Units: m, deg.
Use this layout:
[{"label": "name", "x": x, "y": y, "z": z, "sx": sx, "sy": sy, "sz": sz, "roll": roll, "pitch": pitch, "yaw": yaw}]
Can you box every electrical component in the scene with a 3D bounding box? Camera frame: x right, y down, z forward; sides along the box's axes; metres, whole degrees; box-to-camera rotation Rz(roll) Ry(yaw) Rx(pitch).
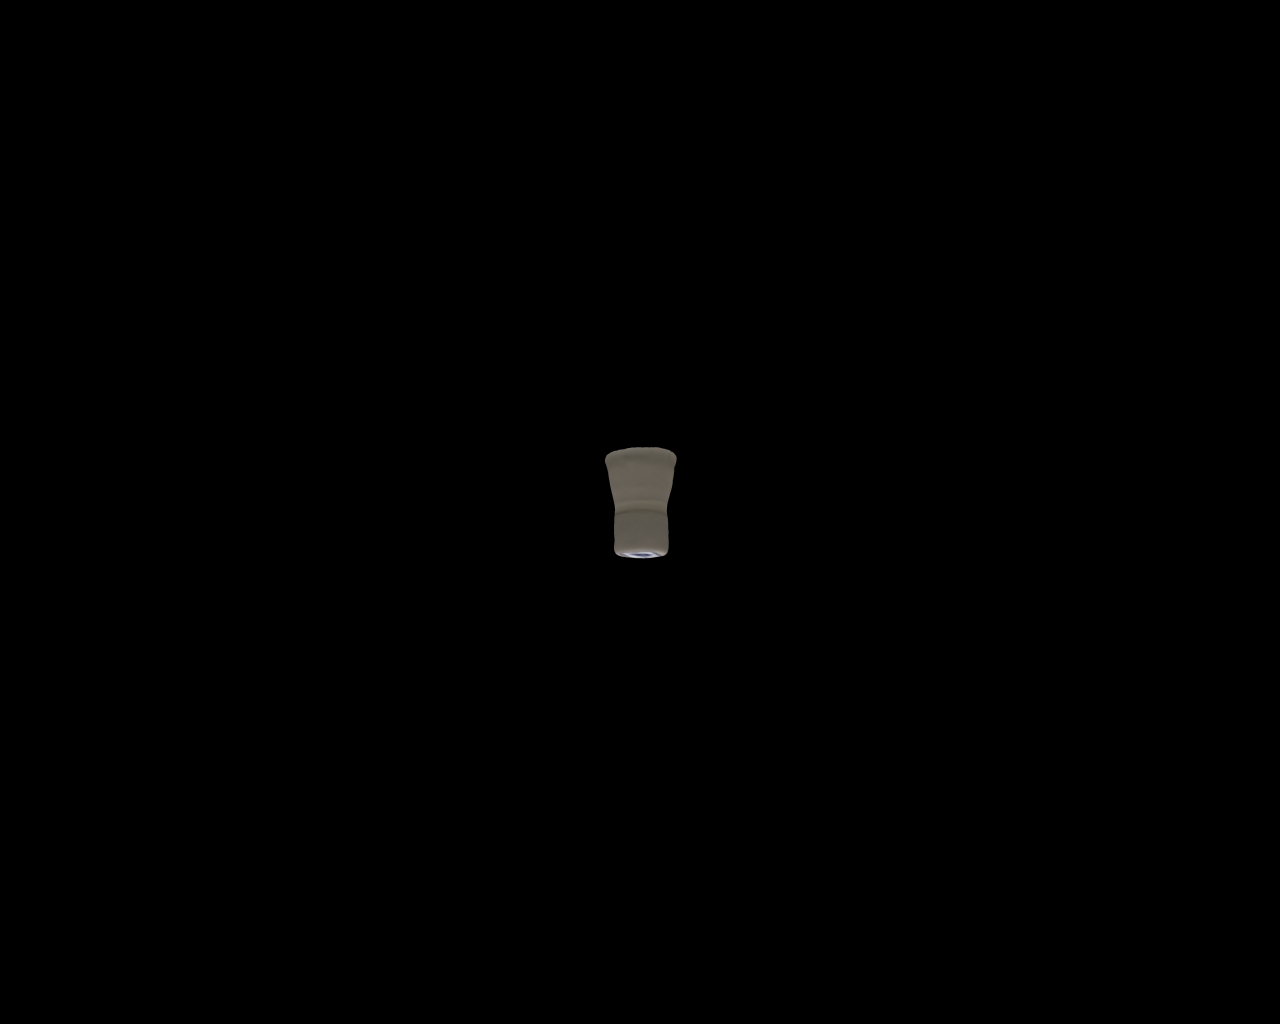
[{"label": "electrical component", "x": 0.001, "y": -0.003, "z": 0.650, "sx": 0.044, "sy": 0.065, "sz": 0.044, "roll": 0, "pitch": -12, "yaw": 0}]
